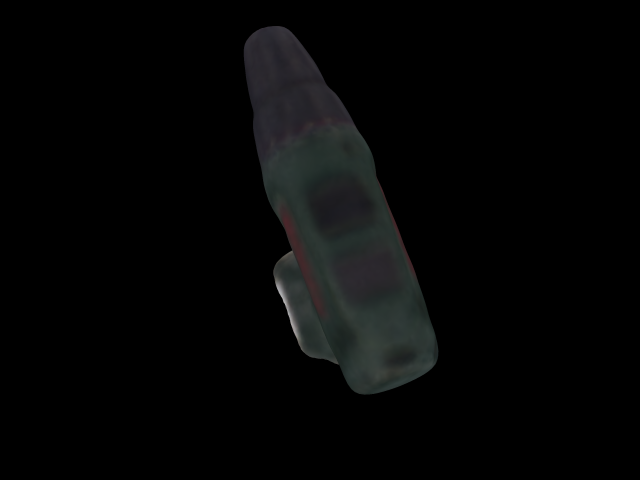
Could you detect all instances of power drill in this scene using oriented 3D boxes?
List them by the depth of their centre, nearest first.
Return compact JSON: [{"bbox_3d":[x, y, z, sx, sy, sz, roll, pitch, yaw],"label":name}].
[{"bbox_3d":[0.004,0.001,0.400,0.076,0.208,0.229,-20,66,-9],"label":"power drill"}]
